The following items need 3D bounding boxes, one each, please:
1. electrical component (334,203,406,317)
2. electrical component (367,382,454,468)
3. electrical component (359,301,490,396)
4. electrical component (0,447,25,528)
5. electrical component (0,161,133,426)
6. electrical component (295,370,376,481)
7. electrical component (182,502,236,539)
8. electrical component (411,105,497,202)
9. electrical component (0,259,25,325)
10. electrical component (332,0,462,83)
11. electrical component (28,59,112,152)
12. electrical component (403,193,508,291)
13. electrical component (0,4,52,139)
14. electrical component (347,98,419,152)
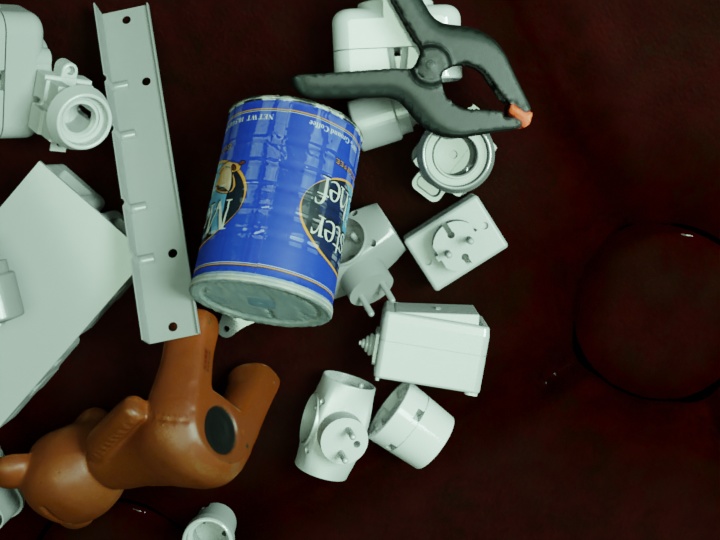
[{"bbox_3d":[0.000,0.000,0.823,0.077,0.044,0.079,-33,59,4],"label":"electrical component"},{"bbox_3d":[0.041,0.122,0.843,0.047,0.055,0.055,37,96,-7],"label":"electrical component"},{"bbox_3d":[0.048,0.054,0.831,0.096,0.061,0.061,9,96,0],"label":"electrical component"},{"bbox_3d":[-0.326,0.159,0.850,0.078,0.057,0.113,-25,96,3],"label":"electrical component"},{"bbox_3d":[-0.258,0.020,0.832,0.105,0.060,0.186,42,95,-4],"label":"electrical component"},{"bbox_3d":[-0.016,0.125,0.831,0.044,0.079,0.077,16,96,-15],"label":"electrical component"},{"bbox_3d":[-0.118,0.209,0.858,0.040,0.046,0.040,0,96,1],"label":"electrical component"},{"bbox_3d":[0.072,-0.088,0.817,0.058,0.057,0.078,37,96,-3],"label":"electrical component"},{"bbox_3d":[-0.270,0.006,0.778,0.040,0.040,0.078,-12,96,2],"label":"electrical component"},{"bbox_3d":[0.028,-0.171,0.810,0.095,0.053,0.059,-2,96,1],"label":"electrical component"},{"bbox_3d":[-0.212,-0.116,0.787,0.048,0.055,0.066,2,111,-39],"label":"electrical component"},{"bbox_3d":[0.073,-0.020,0.815,0.066,0.076,0.047,-32,95,4],"label":"electrical component"},{"bbox_3d":[-0.269,-0.148,0.803,0.059,0.054,0.095,-7,117,-36],"label":"electrical component"},{"bbox_3d":[0.026,-0.119,0.822,0.078,0.040,0.040,-17,96,3],"label":"electrical component"}]
